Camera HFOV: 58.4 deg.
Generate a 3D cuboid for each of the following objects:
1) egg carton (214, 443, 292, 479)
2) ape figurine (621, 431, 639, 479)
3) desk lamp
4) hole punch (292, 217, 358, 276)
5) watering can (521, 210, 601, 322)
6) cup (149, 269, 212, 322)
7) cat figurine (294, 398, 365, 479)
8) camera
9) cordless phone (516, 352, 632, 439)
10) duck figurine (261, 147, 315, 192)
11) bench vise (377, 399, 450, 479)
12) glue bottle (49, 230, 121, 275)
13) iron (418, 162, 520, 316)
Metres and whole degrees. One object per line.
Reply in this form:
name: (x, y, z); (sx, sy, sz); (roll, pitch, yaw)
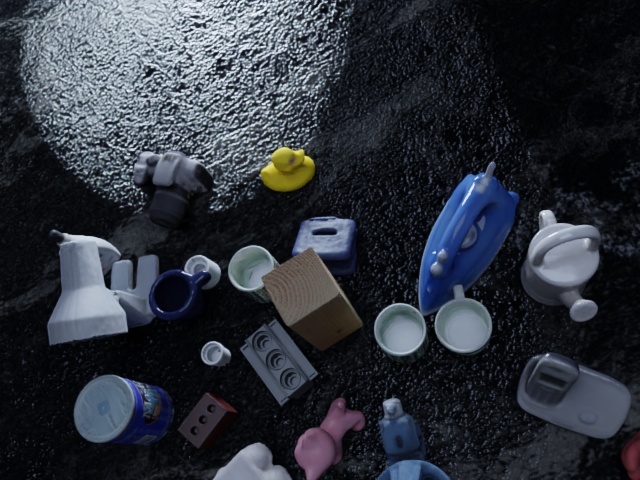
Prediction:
egg carton: (-0.120, 0.400, 0.898); (0.107, 0.069, 0.150); (41, 83, 24)
ape figurine: (0.462, 0.297, 0.784); (0.077, 0.092, 0.076); (18, 75, 20)
desk lamp: (-0.377, 0.097, 1.000); (0.117, 0.214, 0.203); (-12, 67, 9)
hole punch: (0.009, 0.004, 1.010); (0.108, 0.091, 0.101); (-1, 69, 14)
watering can: (0.365, 0.033, 0.854); (0.101, 0.194, 0.172); (-34, 65, -1)
cup: (-0.235, 0.101, 1.029); (0.118, 0.095, 0.091); (-34, 65, -1)
cat figurine: (0.008, 0.303, 0.879); (0.067, 0.118, 0.128); (29, 78, 22)
camera: (-0.303, -0.100, 1.121); (0.143, 0.101, 0.137); (8, 71, 17)
cordless phone: (0.356, 0.208, 0.793); (0.147, 0.185, 0.094); (15, 74, 19)
duck figurine: (-0.067, -0.142, 1.088); (0.104, 0.086, 0.077); (-16, 66, 7)
bench vise: (0.109, 0.330, 0.787); (0.121, 0.220, 0.207); (-32, 65, 0)
glue bottle: (-0.447, 0.019, 1.070); (0.037, 0.173, 0.078); (36, 81, 23)
iron: (0.227, -0.002, 0.931); (0.118, 0.142, 0.258); (27, 78, 22)
